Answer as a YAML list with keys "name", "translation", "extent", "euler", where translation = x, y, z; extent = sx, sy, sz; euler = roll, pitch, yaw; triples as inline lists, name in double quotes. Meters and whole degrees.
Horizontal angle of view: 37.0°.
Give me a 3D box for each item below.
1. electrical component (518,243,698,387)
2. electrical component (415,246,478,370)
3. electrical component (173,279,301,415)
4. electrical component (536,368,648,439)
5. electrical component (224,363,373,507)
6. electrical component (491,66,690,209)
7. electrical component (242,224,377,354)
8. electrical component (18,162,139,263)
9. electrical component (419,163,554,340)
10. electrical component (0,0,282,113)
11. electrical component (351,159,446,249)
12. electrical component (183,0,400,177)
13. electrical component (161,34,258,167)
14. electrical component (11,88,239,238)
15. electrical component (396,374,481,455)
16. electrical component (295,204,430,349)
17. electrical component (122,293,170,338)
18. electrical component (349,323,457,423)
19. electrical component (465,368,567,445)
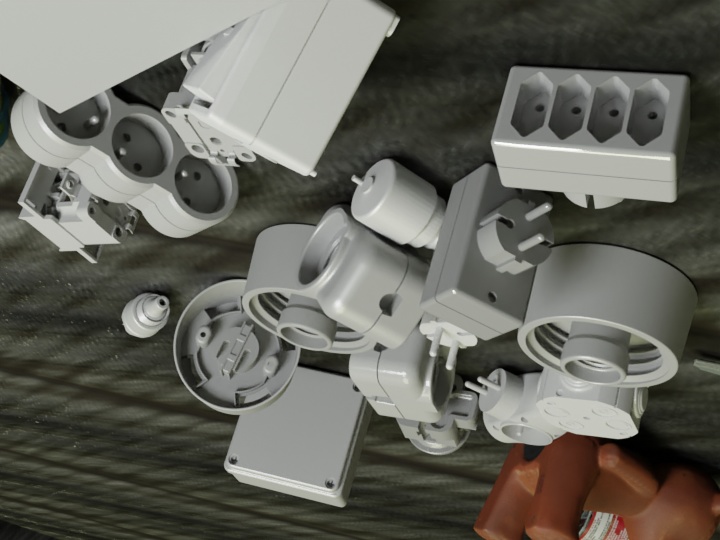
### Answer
- name: "electrical component"
  translation: [0.150, 0.037, 0.670]
  extent: [0.108, 0.060, 0.108]
  euler: [14, 155, 7]
- name: "electrical component"
  translation: [0.061, 0.024, 0.683]
  extent: [0.047, 0.076, 0.066]
  euler: [-6, 147, 40]
- name: "electrical component"
  translation: [-0.095, 0.063, 0.846]
  extent: [0.099, 0.099, 0.064]
  euler: [16, 161, 3]
- name: "electrical component"
  translation: [0.166, 0.083, 0.766]
  extent: [0.080, 0.051, 0.080]
  euler: [14, 155, 7]
- name: "electrical component"
  translation: [-0.052, 0.146, 0.969]
  extent: [0.109, 0.108, 0.056]
  euler: [11, 157, 13]
- name: "electrical component"
  translation: [0.114, -0.055, 0.520]
  extent: [0.083, 0.047, 0.075]
  euler: [7, 153, 21]
- name: "electrical component"
  translation: [-0.031, 0.021, 0.755]
  extent: [0.108, 0.060, 0.108]
  euler: [14, 155, 7]
- name: "electrical component"
  translation: [-0.194, -0.043, 0.750]
  extent: [0.064, 0.042, 0.081]
  euler: [0, 151, 29]
- name: "electrical component"
  translation: [0.079, -0.015, 0.582]
  extent: [0.047, 0.083, 0.076]
  euler: [26, 154, -18]
- name: "electrical component"
  translation: [-0.119, -0.144, 0.470]
  extent: [0.105, 0.060, 0.186]
  euler: [35, 150, -33]
- name: "electrical component"
  translation: [0.031, -0.033, 0.628]
  extent: [0.078, 0.040, 0.040]
  euler: [30, 152, -27]
- name: "electrical component"
  translation: [-0.031, -0.099, 0.478]
  extent: [0.061, 0.096, 0.062]
  euler: [28, -178, -20]
- name: "electrical component"
  translation: [-0.067, -0.091, 0.543]
  extent: [0.042, 0.063, 0.081]
  euler: [5, 152, 23]
- name: "electrical component"
  translation: [-0.149, -0.066, 0.660]
  extent: [0.138, 0.052, 0.074]
  euler: [32, 152, -27]
- name: "electrical component"
  translation: [0.064, 0.121, 0.904]
  extent: [0.078, 0.058, 0.057]
  euler: [8, 151, 20]
- name: "electrical component"
  translation: [0.000, 0.000, 0.657]
  extent: [0.059, 0.053, 0.095]
  euler: [29, -169, -23]
- name: "electrical component"
  translation: [-0.178, 0.035, 0.910]
  extent: [0.035, 0.035, 0.061]
  euler: [27, 151, -21]
- name: "electrical component"
  translation: [0.037, 0.079, 0.837]
  extent: [0.059, 0.053, 0.095]
  euler: [6, 153, 24]
- name: "electrical component"
  translation: [0.120, 0.102, 0.844]
  extent: [0.079, 0.044, 0.077]
  euler: [26, 154, -17]
